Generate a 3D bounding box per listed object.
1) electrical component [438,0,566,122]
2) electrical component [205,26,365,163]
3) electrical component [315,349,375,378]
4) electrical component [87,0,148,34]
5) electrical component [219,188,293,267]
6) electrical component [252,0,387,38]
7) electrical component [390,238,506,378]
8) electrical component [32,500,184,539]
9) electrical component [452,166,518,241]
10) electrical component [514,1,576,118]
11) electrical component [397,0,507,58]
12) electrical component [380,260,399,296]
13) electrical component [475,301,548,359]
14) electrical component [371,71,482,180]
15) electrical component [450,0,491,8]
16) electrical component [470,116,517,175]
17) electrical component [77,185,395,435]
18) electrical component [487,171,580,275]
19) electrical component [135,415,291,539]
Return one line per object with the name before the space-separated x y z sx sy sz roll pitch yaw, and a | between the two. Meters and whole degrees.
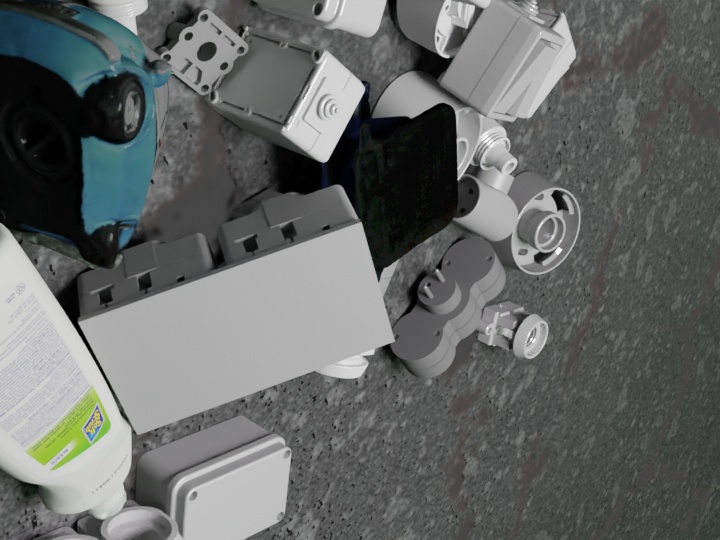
electrical component | 0.120 -0.170 0.858 0.096 0.061 0.062 -58 158 19
electrical component | -0.044 -0.115 0.727 0.061 0.096 0.061 32 84 -53
electrical component | -0.017 0.054 0.888 0.078 0.058 0.057 0 107 -50
electrical component | -0.142 -0.164 0.626 0.048 0.048 0.062 -33 140 -35
electrical component | -0.069 -0.014 0.779 0.077 0.066 0.047 -34 133 -31
electrical component | -0.019 -0.219 0.714 0.057 0.078 0.113 1 109 -54
electrical component | 0.077 0.026 0.989 0.138 0.052 0.073 -54 142 -15
electrical component | -0.144 0.233 0.728 0.105 0.186 0.060 -17 122 -45
electrical component | 0.117 -0.073 0.990 0.077 0.043 0.079 23 91 -53
electrical component | 0.144 -0.187 0.943 0.096 0.062 0.061 -52 141 -16
electrical component | 0.077 -0.216 0.841 0.099 0.064 0.099 -35 139 -37
electrical component | 0.000 0.000 0.882 0.055 0.055 0.047 2 112 -51
electrical component | 0.159 0.062 1.107 0.066 0.055 0.048 -11 118 -47
electrical component | 0.054 -0.108 0.897 0.099 0.064 0.099 -40 150 -29
electrical component | 0.053 -0.252 0.759 0.056 0.109 0.108 9 103 -55
electrical component | 0.112 -0.108 0.944 0.048 0.062 0.048 -29 147 -21
electrical component | -0.083 0.024 0.725 0.186 0.060 0.105 -20 128 -4
electrical component | 0.170 -0.046 1.072 0.099 0.064 0.099 -15 118 -30
electrical component | -0.113 0.171 0.838 0.113 0.057 0.078 -17 122 -45
